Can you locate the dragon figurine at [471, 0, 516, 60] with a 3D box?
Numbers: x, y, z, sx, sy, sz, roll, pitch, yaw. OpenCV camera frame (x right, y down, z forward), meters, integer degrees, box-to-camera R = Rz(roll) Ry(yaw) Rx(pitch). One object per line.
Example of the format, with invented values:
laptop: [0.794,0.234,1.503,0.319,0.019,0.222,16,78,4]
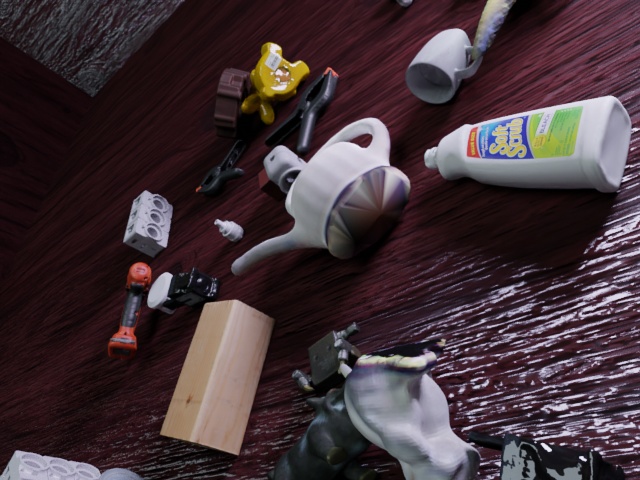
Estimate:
dragon figurine: [0.305,-0.449,0.821,0.410,0.121,0.245,-51,20,0]

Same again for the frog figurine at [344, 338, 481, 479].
frog figurine: [0.091,0.190,0.514,0.122,0.137,0.160,-8,84,4]

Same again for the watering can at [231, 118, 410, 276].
watering can: [0.002,-0.040,0.804,0.347,0.102,0.228,-52,36,2]
